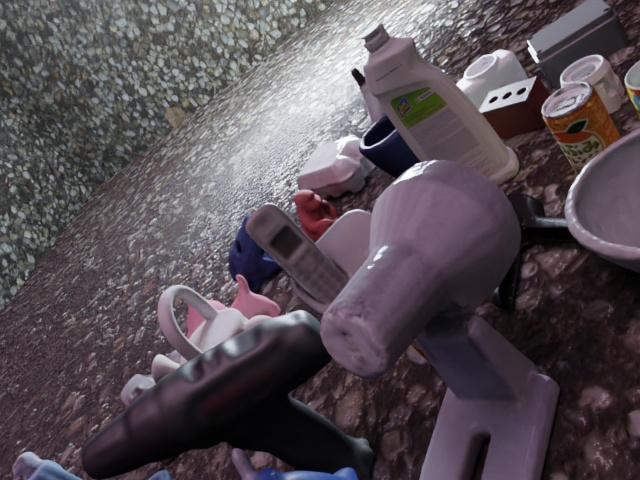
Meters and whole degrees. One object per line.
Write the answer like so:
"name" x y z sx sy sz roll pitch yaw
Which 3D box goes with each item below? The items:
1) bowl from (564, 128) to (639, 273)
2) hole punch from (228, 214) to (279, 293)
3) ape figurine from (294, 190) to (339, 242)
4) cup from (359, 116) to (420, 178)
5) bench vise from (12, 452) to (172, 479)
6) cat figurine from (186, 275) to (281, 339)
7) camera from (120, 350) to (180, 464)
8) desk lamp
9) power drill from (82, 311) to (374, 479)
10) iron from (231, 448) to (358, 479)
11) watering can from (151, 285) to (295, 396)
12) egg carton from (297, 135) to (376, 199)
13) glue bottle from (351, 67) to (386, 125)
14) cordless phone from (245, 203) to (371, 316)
"bowl" 0.300 -0.028 0.477 0.167 0.075 0.167 -33 27 20
"hole punch" -0.120 0.022 0.983 0.101 0.091 0.108 -43 26 0
"ape figurine" -0.006 -0.043 0.919 0.076 0.092 0.078 -22 32 36
"cup" 0.125 -0.143 0.883 0.091 0.095 0.118 -18 35 41
"bench vise" -0.170 0.262 0.533 0.206 0.220 0.121 -21 33 38
"cat figurine" -0.140 0.111 0.843 0.128 0.118 0.067 -51 27 -16
"camera" -0.227 0.219 0.820 0.143 0.101 0.136 -53 27 -20
"desk lamp" 0.098 0.073 0.448 0.117 0.214 0.203 -14 38 45
"power drill" -0.059 0.178 0.516 0.229 0.209 0.075 -42 26 2
"iron" -0.007 0.262 0.391 0.118 0.142 0.258 -39 26 8
"watering can" -0.129 0.137 0.698 0.173 0.194 0.100 -42 26 2
"egg carton" 0.028 -0.127 1.025 0.150 0.069 0.107 -11 40 48
"glue bottle" 0.105 -0.208 0.920 0.078 0.173 0.037 -49 26 -13
"cordless phone" 0.007 0.003 0.721 0.148 0.185 0.093 -50 27 -15
